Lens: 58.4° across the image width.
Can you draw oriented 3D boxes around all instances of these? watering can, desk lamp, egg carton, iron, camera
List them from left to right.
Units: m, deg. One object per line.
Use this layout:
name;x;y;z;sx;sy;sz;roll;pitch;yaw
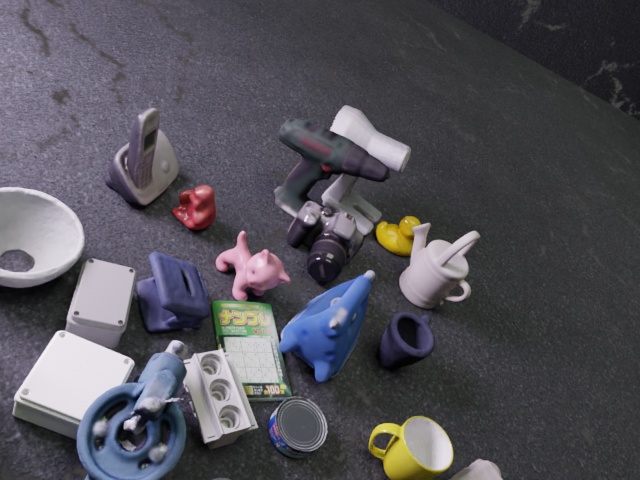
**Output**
camera;0.010;0.004;1.114;0.143;0.100;0.137;30;40;-7
iron;0.041;0.118;0.992;0.118;0.141;0.259;38;40;3
desk lamp;0.087;-0.155;1.235;0.203;0.213;0.118;37;40;2
watering can;0.247;0.043;1.170;0.173;0.194;0.101;38;40;4
egg carton;0.245;0.417;0.900;0.151;0.069;0.107;-11;58;-41

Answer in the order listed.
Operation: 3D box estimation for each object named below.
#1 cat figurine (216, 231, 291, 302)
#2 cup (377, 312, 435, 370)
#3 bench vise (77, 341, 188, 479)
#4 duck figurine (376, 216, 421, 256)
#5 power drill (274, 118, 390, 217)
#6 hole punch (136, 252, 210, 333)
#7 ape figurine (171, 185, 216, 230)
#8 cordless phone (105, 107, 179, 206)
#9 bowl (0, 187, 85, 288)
cat figurine;-0.110;0.043;0.978;0.067;0.117;0.127;-15;61;-43
cup;0.153;0.186;1.041;0.091;0.095;0.118;44;40;10
bench vise;-0.213;0.190;0.683;0.122;0.219;0.207;16;44;-22
duck figurine;0.183;-0.020;1.270;0.105;0.086;0.077;25;41;-12
power drill;0.002;-0.132;1.157;0.229;0.208;0.076;35;40;-1
hole punch;-0.221;0.077;0.888;0.101;0.091;0.108;-1;52;-35
ape figurine;-0.217;-0.063;1.027;0.076;0.092;0.077;13;45;-25
cordless phone;-0.292;-0.163;0.999;0.094;0.185;0.148;31;40;-5
bowl;-0.431;0.009;0.820;0.168;0.074;0.167;19;42;-19
